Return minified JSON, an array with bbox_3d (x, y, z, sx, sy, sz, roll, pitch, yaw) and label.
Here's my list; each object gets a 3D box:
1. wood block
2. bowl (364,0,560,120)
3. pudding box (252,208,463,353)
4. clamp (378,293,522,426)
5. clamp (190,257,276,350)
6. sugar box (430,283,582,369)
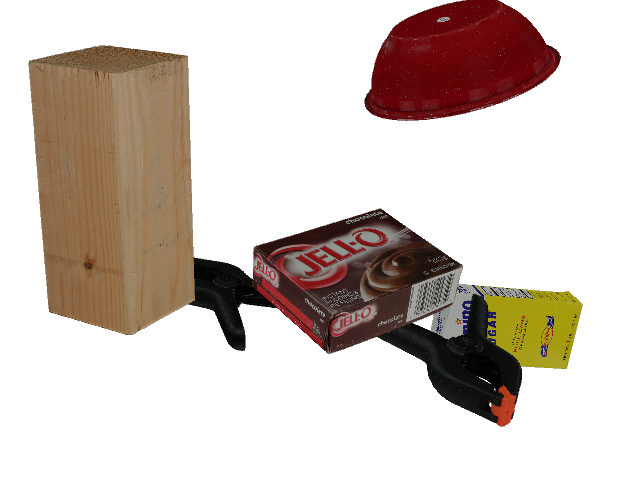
[{"bbox_3d":[-0.163,-0.043,0.849,0.091,0.206,0.090,12,23,28],"label":"wood block"},{"bbox_3d":[0.107,-0.153,0.858,0.162,0.055,0.162,-15,24,6],"label":"bowl"},{"bbox_3d":[0.024,0.024,0.717,0.113,0.039,0.090,-16,37,-34],"label":"pudding box"},{"bbox_3d":[0.129,0.096,0.928,0.120,0.039,0.172,-17,37,-24],"label":"clamp"},{"bbox_3d":[-0.107,0.062,1.195,0.210,0.036,0.164,19,23,29],"label":"clamp"},{"bbox_3d":[0.226,0.106,1.313,0.176,0.093,0.048,3,18,-17],"label":"sugar box"}]
